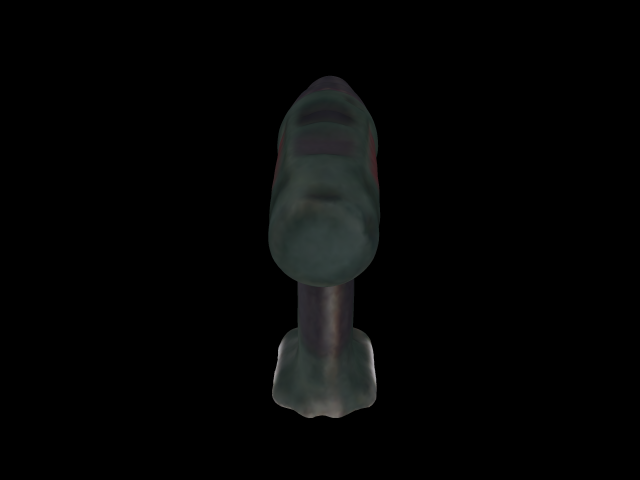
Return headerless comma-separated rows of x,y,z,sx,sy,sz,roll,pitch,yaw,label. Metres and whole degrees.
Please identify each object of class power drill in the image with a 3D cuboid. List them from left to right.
0.004,0.001,0.400,0.075,0.208,0.229,0,21,0,power drill
